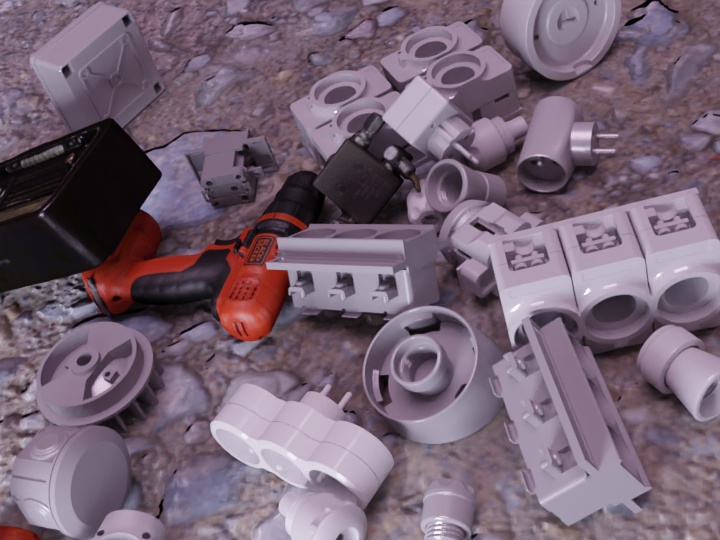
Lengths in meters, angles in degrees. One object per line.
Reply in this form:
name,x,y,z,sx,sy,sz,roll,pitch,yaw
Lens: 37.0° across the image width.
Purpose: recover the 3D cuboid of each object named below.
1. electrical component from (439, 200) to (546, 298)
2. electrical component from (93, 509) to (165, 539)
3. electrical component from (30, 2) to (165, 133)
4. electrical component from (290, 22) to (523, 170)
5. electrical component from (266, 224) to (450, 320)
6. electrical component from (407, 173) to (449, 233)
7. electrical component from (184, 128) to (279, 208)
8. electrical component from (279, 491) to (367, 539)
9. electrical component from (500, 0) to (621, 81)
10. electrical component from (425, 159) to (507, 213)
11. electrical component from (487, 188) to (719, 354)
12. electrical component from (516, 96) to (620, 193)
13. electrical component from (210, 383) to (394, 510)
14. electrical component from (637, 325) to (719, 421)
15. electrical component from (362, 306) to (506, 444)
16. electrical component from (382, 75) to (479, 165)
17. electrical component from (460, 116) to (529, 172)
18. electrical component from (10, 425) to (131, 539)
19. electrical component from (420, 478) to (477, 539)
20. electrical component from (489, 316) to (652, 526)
electrical component,0.100,-0.021,0.848,0.078,0.058,0.057,-40,49,-18
electrical component,-0.180,0.206,0.733,0.079,0.044,0.077,2,47,5
electrical component,-0.276,-0.207,1.138,0.056,0.108,0.108,22,58,33
electrical component,0.040,-0.153,0.999,0.186,0.060,0.105,-28,44,-7
electrical component,0.000,0.000,0.839,0.121,0.063,0.079,2,18,37
electrical component,0.057,-0.060,0.921,0.035,0.035,0.061,-14,41,7
electrical component,-0.123,-0.095,1.017,0.081,0.042,0.063,-10,46,13
electrical component,-0.029,0.169,0.721,0.048,0.048,0.062,-44,41,-22
electrical component,0.181,-0.237,0.998,0.108,0.108,0.060,-32,39,-12
electrical component,0.091,-0.066,0.890,0.044,0.065,0.044,-5,82,43
electrical component,0.176,0.011,0.764,0.150,0.089,0.061,-14,44,8
electrical component,0.179,-0.106,0.911,0.079,0.044,0.077,3,48,23
electrical component,-0.034,0.112,0.771,0.138,0.052,0.073,16,54,33
electrical component,0.221,0.068,0.723,0.045,0.045,0.055,-35,45,-14
electrical component,0.054,0.076,0.780,0.099,0.064,0.099,-15,56,23
electrical component,0.070,-0.114,0.897,0.047,0.066,0.076,-49,65,10
electrical component,0.117,-0.114,0.944,0.062,0.043,0.043,-27,44,-7
electrical component,-0.208,0.151,0.779,0.051,0.080,0.080,2,48,28
electrical component,0.056,0.168,0.696,0.035,0.035,0.061,-2,49,19
electrical component,0.134,0.100,0.709,0.063,0.079,0.121,-34,40,18
